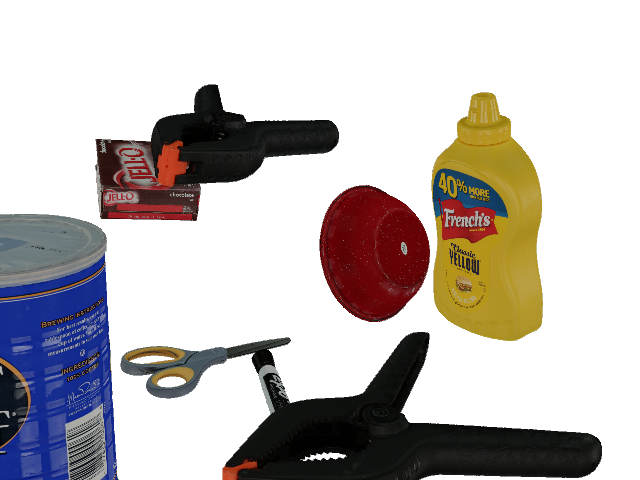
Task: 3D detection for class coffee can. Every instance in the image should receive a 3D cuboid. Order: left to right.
[{"bbox_3d":[-0.157,0.067,0.540,0.103,0.140,0.103,0,17,0],"label":"coffee can"}]

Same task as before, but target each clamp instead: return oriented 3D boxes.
[{"bbox_3d":[-0.075,-0.078,0.771,0.120,0.039,0.171,17,21,27],"label":"clamp"},{"bbox_3d":[0.032,0.109,0.620,0.209,0.036,0.165,-9,24,-26],"label":"clamp"}]

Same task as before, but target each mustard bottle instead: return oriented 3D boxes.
[{"bbox_3d":[0.130,-0.022,0.839,0.058,0.192,0.096,-20,28,-32],"label":"mustard bottle"}]

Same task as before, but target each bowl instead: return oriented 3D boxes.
[{"bbox_3d":[0.076,0.012,1.230,0.161,0.162,0.055,0,-7,-43],"label":"bowl"}]

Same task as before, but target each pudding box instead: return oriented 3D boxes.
[{"bbox_3d":[-0.166,-0.058,1.007,0.090,0.039,0.113,2,25,-16],"label":"pudding box"}]

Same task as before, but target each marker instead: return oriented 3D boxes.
[{"bbox_3d":[-0.038,0.127,0.887,0.020,0.020,0.121,0,27,-16],"label":"marker"}]

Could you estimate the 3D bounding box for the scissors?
[{"bbox_3d":[-0.114,0.136,1.163,0.201,0.016,0.096,-1,27,-20],"label":"scissors"}]
